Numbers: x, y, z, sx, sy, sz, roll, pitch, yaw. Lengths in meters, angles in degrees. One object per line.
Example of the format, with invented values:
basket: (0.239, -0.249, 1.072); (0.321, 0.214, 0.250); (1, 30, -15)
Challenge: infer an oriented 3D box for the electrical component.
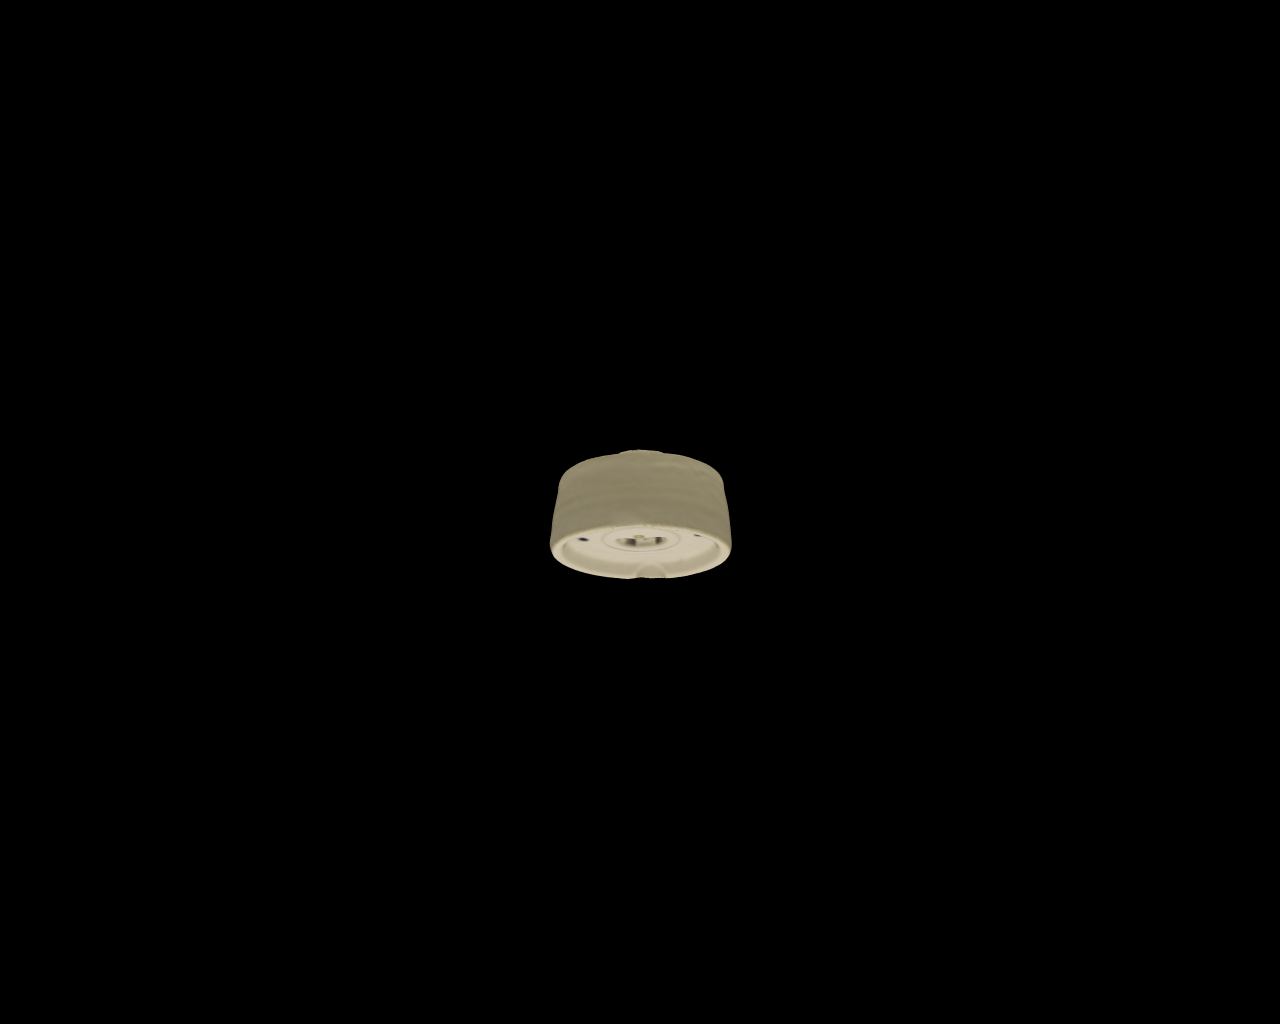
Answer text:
electrical component: (0.001, -0.003, 0.650); (0.108, 0.060, 0.108); (0, -20, 0)
